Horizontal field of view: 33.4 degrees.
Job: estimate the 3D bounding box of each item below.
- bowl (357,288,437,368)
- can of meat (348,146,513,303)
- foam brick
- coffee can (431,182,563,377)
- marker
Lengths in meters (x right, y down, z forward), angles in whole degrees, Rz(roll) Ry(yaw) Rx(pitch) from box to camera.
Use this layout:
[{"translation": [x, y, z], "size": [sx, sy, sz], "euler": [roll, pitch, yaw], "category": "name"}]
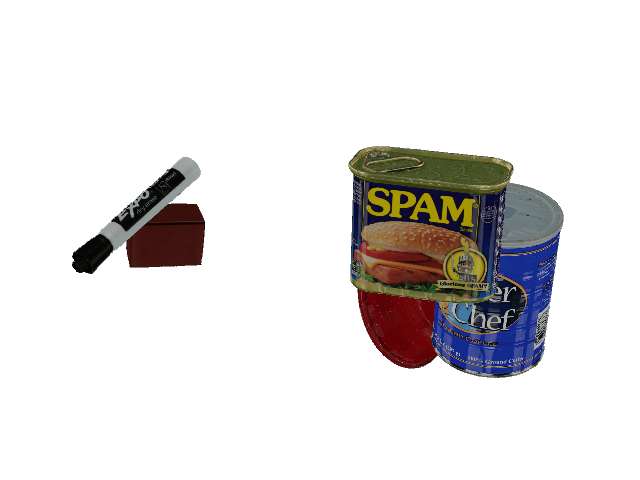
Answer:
[{"translation": [0.115, 0.060, 1.181], "size": [0.161, 0.162, 0.055], "euler": [0, -9, -45], "category": "bowl"}, {"translation": [0.069, -0.010, 0.690], "size": [0.102, 0.084, 0.057], "euler": [7, 24, 15], "category": "can of meat"}, {"translation": [-0.165, -0.006, 1.132], "size": [0.078, 0.051, 0.053], "euler": [-2, 24, -14], "category": "foam brick"}, {"translation": [0.152, 0.034, 0.934], "size": [0.103, 0.140, 0.103], "euler": [0, 31, 0], "category": "coffee can"}, {"translation": [-0.129, -0.018, 0.749], "size": [0.020, 0.020, 0.121], "euler": [0, 37, 46], "category": "marker"}]
